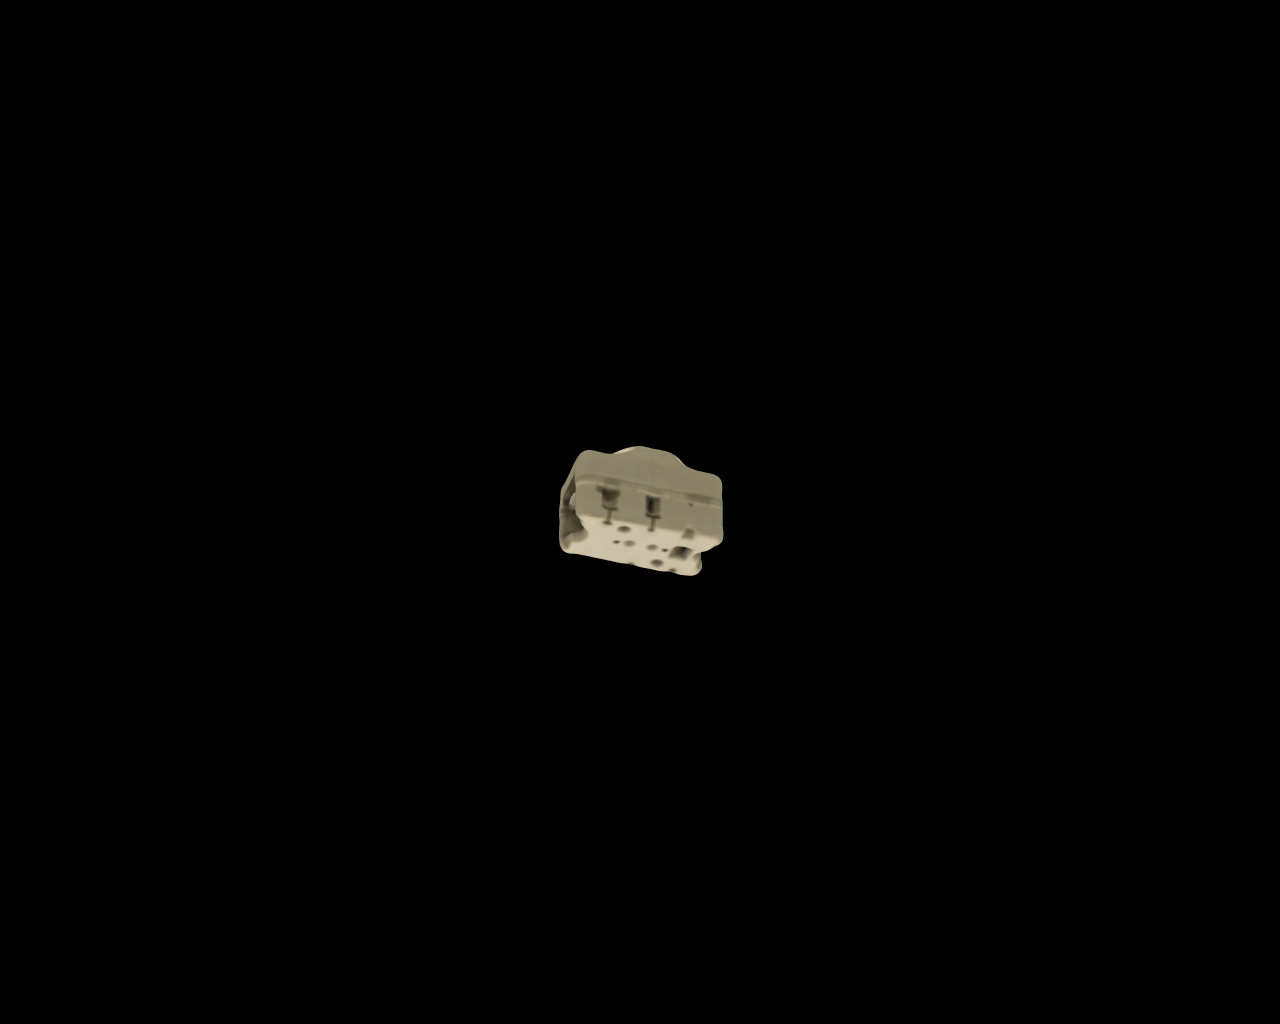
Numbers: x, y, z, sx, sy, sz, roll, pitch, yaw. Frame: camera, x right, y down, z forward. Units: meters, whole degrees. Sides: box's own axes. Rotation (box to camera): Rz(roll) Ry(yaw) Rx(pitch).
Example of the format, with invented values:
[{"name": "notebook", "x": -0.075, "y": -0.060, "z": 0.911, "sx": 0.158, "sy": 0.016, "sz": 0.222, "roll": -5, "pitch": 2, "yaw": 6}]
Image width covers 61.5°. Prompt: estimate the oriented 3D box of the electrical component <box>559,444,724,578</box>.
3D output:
[{"name": "electrical component", "x": 0.001, "y": -0.003, "z": 0.650, "sx": 0.089, "sy": 0.056, "sz": 0.050, "roll": 11, "pitch": -35, "yaw": -16}]
